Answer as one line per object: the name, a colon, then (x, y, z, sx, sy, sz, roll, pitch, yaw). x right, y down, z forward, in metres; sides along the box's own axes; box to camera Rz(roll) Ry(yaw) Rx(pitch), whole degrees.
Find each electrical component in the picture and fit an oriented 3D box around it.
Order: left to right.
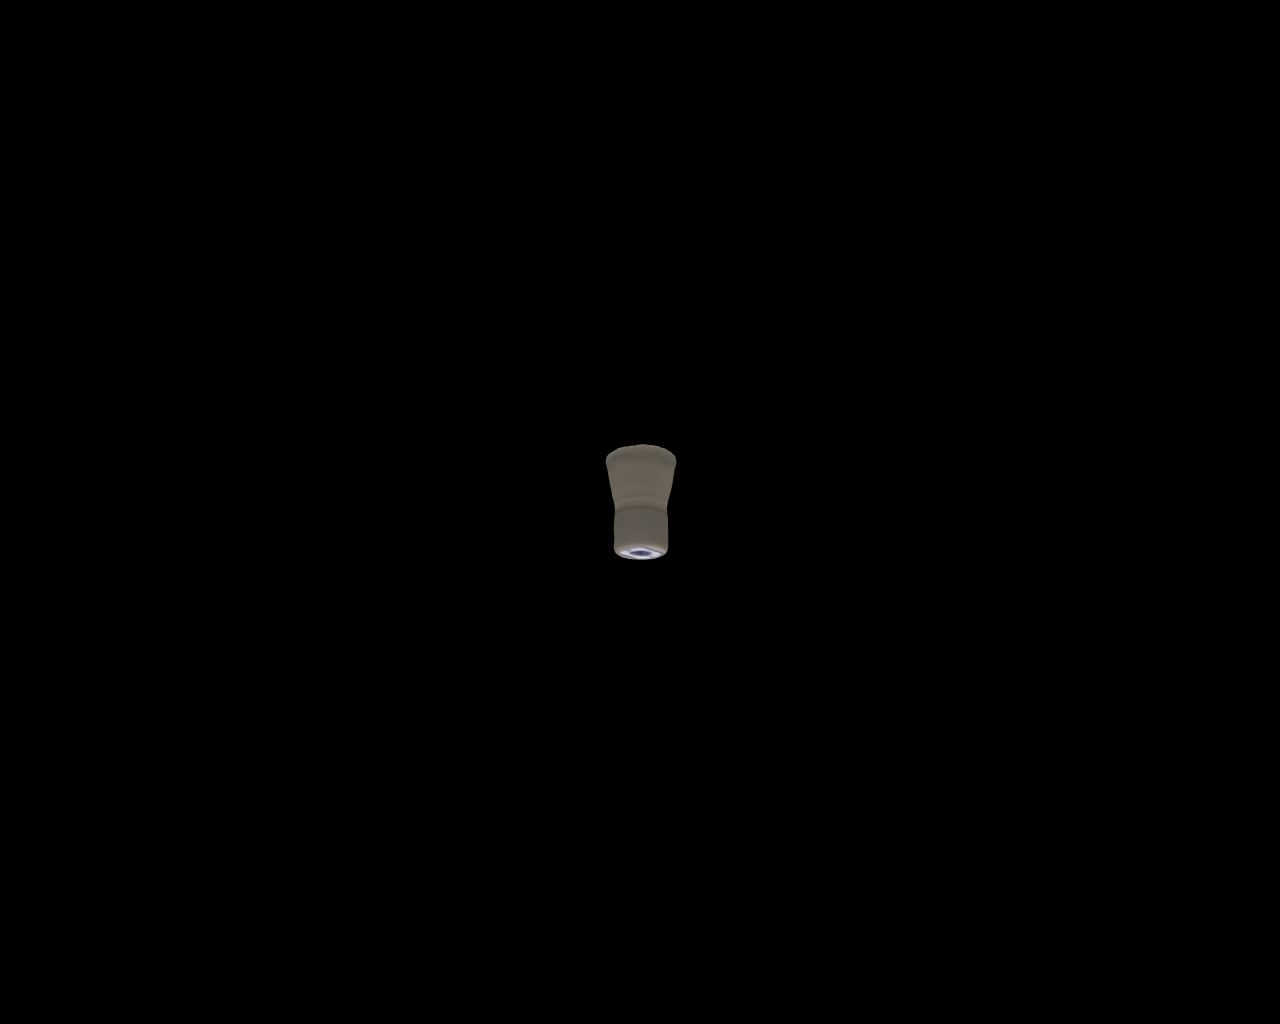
electrical component: (0.001, -0.003, 0.650, 0.044, 0.065, 0.044, 0, -19, 0)
